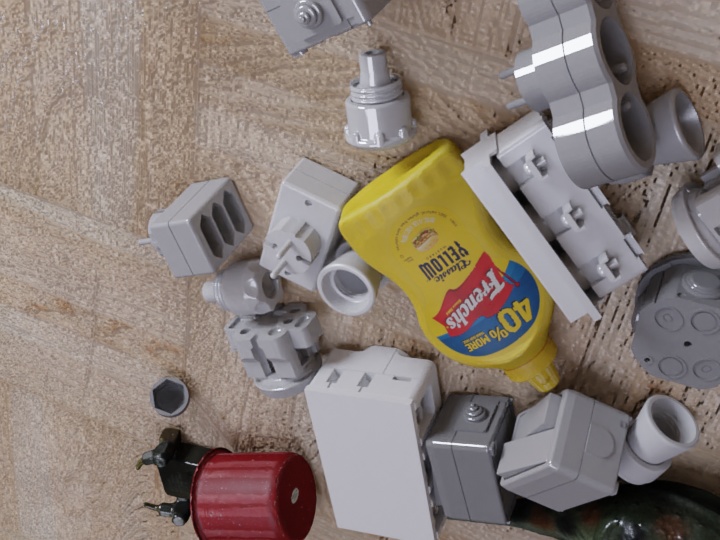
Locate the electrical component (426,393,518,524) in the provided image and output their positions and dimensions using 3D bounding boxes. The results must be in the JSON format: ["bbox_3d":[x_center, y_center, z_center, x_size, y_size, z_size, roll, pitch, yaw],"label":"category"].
[{"bbox_3d":[0.087,0.140,0.832,0.061,0.061,0.096,0,123,27],"label":"electrical component"}]

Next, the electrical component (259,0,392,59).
[{"bbox_3d":[-0.019,-0.173,0.633,0.062,0.096,0.061,-15,115,35],"label":"electrical component"}]

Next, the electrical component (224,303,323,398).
[{"bbox_3d":[-0.063,0.064,0.856,0.078,0.058,0.057,-3,119,30],"label":"electrical component"}]

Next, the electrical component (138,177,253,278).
[{"bbox_3d":[-0.134,-0.030,0.816,0.077,0.065,0.047,-7,120,30],"label":"electrical component"}]

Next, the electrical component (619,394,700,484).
[{"bbox_3d":[0.208,0.122,0.770,0.045,0.045,0.055,33,132,1],"label":"electrical component"}]

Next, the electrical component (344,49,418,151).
[{"bbox_3d":[0.011,-0.111,0.699,0.048,0.048,0.062,5,119,24],"label":"electrical component"}]

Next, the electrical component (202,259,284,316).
[{"bbox_3d":[-0.095,0.015,0.845,0.062,0.043,0.043,-7,120,32],"label":"electrical component"}]

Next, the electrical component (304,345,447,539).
[{"bbox_3d":[0.021,0.140,0.866,0.089,0.061,0.150,5,125,24],"label":"electrical component"}]

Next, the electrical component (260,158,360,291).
[{"bbox_3d":[-0.045,-0.022,0.770,0.047,0.075,0.083,26,131,7],"label":"electrical component"}]

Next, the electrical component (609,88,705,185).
[{"bbox_3d":[0.171,-0.078,0.642,0.055,0.045,0.045,-19,113,36],"label":"electrical component"}]

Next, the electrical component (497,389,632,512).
[{"bbox_3d":[0.142,0.132,0.781,0.061,0.061,0.096,24,153,-9],"label":"electrical component"}]

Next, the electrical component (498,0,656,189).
[{"bbox_3d":[0.113,-0.113,0.615,0.074,0.052,0.138,-15,90,37],"label":"electrical component"}]

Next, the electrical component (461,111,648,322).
[{"bbox_3d":[0.125,-0.037,0.681,0.063,0.078,0.121,-34,105,17],"label":"electrical component"}]

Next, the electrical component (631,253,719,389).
[{"bbox_3d":[0.216,0.033,0.697,0.080,0.051,0.080,14,128,18],"label":"electrical component"}]

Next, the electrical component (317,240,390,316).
[{"bbox_3d":[0.000,0.000,0.778,0.045,0.055,0.045,13,128,18],"label":"electrical component"}]

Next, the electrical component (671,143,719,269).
[{"bbox_3d":[0.224,-0.036,0.638,0.057,0.058,0.078,-33,105,37],"label":"electrical component"}]
